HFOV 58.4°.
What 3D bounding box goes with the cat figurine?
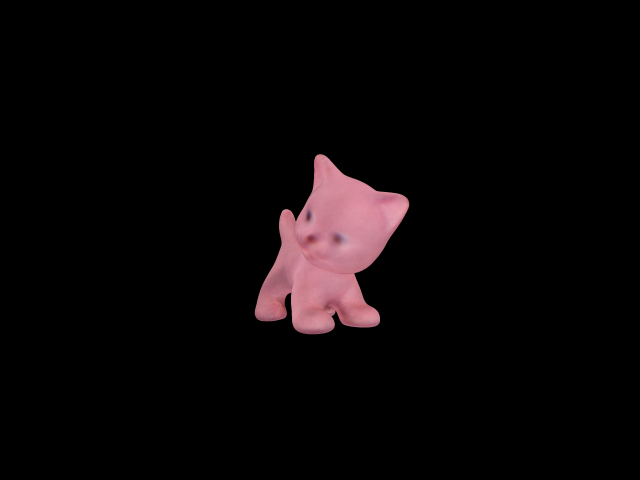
[{"bbox_3d":[0.004,0.001,0.400,0.067,0.118,0.127,0,0,-31],"label":"cat figurine"}]
